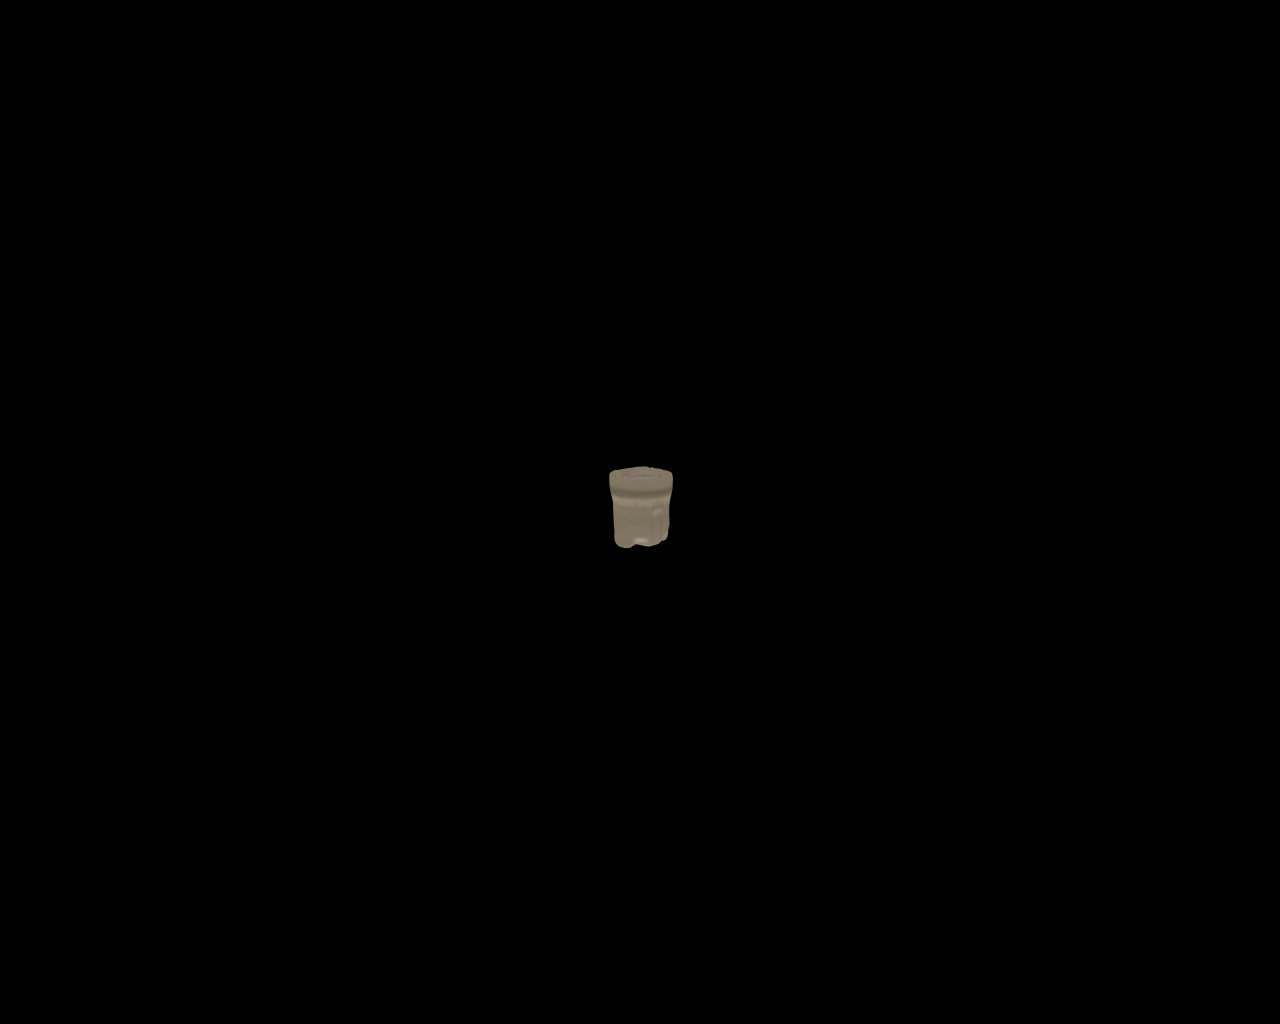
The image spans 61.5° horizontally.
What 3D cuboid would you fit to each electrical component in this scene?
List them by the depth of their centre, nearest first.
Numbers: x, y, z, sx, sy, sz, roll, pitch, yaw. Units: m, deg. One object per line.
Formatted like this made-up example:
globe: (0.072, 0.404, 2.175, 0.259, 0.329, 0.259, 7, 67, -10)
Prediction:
electrical component: (0.001, -0.003, 0.650, 0.040, 0.046, 0.040, 0, 14, 0)
